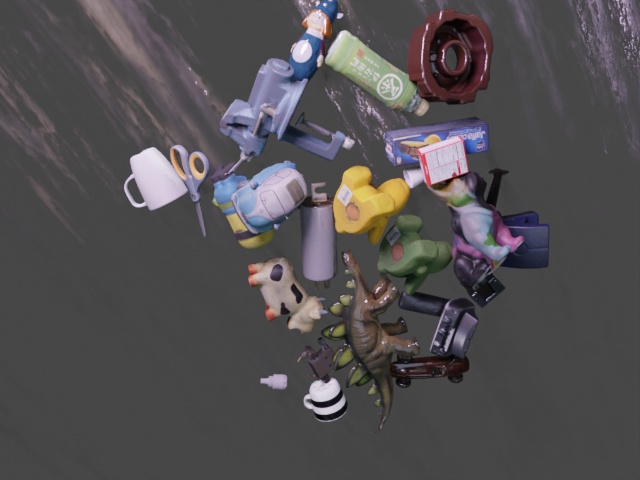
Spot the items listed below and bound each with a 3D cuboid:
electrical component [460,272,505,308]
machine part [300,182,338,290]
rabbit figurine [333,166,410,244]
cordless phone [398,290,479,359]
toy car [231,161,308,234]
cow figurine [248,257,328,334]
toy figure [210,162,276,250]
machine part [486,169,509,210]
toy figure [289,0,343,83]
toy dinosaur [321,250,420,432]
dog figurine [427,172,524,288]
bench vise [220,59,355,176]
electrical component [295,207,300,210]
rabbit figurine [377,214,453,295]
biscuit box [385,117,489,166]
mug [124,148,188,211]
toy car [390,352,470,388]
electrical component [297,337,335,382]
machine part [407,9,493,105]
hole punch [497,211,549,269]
[{"bbox_3d":[0.376,0.111,1.217,0.047,0.119,0.075,41,99,-22],"label":"electrical component"},{"bbox_3d":[-0.002,-0.003,1.130,0.079,0.079,0.242,-6,115,-7],"label":"machine part"},{"bbox_3d":[0.118,-0.067,1.095,0.173,0.122,0.162,-25,145,-40],"label":"rabbit figurine"},{"bbox_3d":[0.265,0.196,1.269,0.184,0.089,0.146,14,110,-3],"label":"cordless phone"},{"bbox_3d":[-0.077,-0.084,1.021,0.162,0.103,0.109,-39,114,-29],"label":"toy car"},{"bbox_3d":[-0.064,0.123,1.174,0.127,0.085,0.194,-22,114,7],"label":"cow figurine"},{"bbox_3d":[-0.158,-0.063,1.074,0.089,0.082,0.180,-44,119,-24],"label":"toy figure"},{"bbox_3d":[0.373,-0.085,1.163,0.039,0.084,0.138,11,103,10],"label":"machine part"},{"bbox_3d":[-0.010,-0.367,0.982,0.064,0.058,0.154,21,109,-10],"label":"toy figure"},{"bbox_3d":[0.118,0.239,1.233,0.199,0.105,0.470,-21,107,-2],"label":"toy dinosaur"},{"bbox_3d":[0.301,-0.033,1.113,0.108,0.219,0.191,-20,155,-41],"label":"dog figurine"},{"bbox_3d":[-0.057,-0.205,0.996,0.241,0.129,0.223,24,120,-7],"label":"bench vise"},{"bbox_3d":[-0.076,-0.100,1.107,0.063,0.021,0.093,-18,115,0],"label":"electrical component"},{"bbox_3d":[0.218,0.044,1.164,0.170,0.121,0.159,10,123,-37],"label":"rabbit figurine"},{"bbox_3d":[0.238,-0.200,1.092,0.203,0.063,0.059,-10,116,-4],"label":"biscuit box"},{"bbox_3d":[-0.326,-0.117,1.035,0.110,0.081,0.107,-22,104,10],"label":"mug"},{"bbox_3d":[0.272,0.317,1.326,0.202,0.053,0.089,-3,117,-9],"label":"toy car"},{"bbox_3d":[-0.003,0.287,1.274,0.078,0.045,0.102,-44,118,-21],"label":"electrical component"},{"bbox_3d":[0.244,-0.338,1.008,0.179,0.056,0.179,-4,100,-26],"label":"machine part"},{"bbox_3d":[0.449,0.006,1.203,0.116,0.092,0.142,-11,118,0],"label":"hole punch"}]
